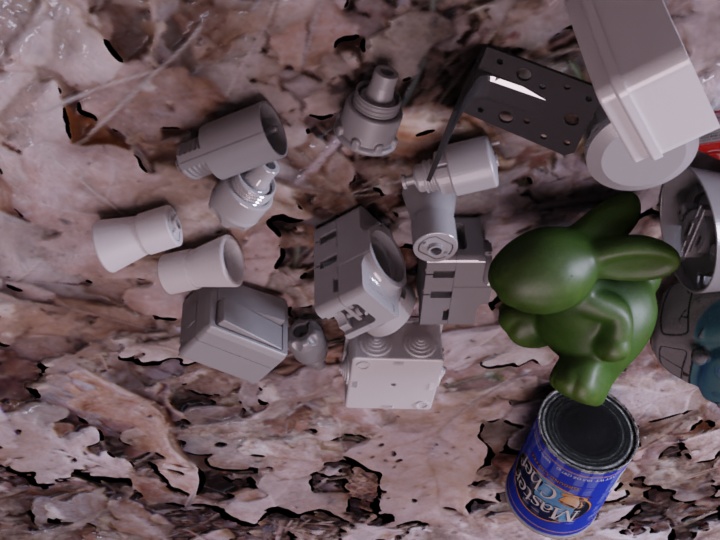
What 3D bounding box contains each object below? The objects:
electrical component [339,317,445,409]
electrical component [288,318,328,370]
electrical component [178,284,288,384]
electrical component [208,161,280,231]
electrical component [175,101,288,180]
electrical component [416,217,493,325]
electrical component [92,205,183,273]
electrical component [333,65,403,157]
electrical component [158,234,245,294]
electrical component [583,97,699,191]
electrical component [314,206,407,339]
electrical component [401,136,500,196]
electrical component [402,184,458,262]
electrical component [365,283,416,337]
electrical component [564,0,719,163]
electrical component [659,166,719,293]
[{"bbox_3d":[0.030,0.089,1.006,0.100,0.048,0.099,2,140,-6],"label":"electrical component"},{"bbox_3d":[-0.046,0.072,0.994,0.035,0.035,0.061,-12,141,11],"label":"electrical component"},{"bbox_3d":[-0.103,0.052,0.945,0.096,0.061,0.061,24,133,-29],"label":"electrical component"},{"bbox_3d":[-0.085,-0.062,0.824,0.043,0.043,0.062,23,133,-27],"label":"electrical component"},{"bbox_3d":[-0.099,-0.090,0.789,0.081,0.043,0.043,-18,138,18],"label":"electrical component"},{"bbox_3d":[0.079,0.002,0.903,0.056,0.050,0.089,0,140,-2],"label":"electrical component"},{"bbox_3d":[-0.176,-0.028,0.863,0.065,0.044,0.044,-16,138,9],"label":"electrical component"},{"bbox_3d":[0.010,-0.115,0.765,0.048,0.048,0.062,9,132,-14],"label":"electrical component"},{"bbox_3d":[-0.135,-0.002,0.896,0.065,0.044,0.044,-12,140,18],"label":"electrical component"},{"bbox_3d":[0.203,-0.100,0.787,0.080,0.051,0.080,-1,140,-1],"label":"electrical component"},{"bbox_3d":[0.000,0.000,0.866,0.056,0.089,0.050,-26,135,26],"label":"electrical component"},{"bbox_3d":[0.070,-0.076,0.817,0.078,0.040,0.040,-12,139,12],"label":"electrical component"},{"bbox_3d":[0.057,-0.039,0.841,0.044,0.065,0.044,-1,140,-1],"label":"electrical component"},{"bbox_3d":[0.012,0.022,0.922,0.055,0.055,0.047,-26,131,26],"label":"electrical component"},{"bbox_3d":[0.181,-0.135,0.696,0.057,0.113,0.078,-25,135,20],"label":"electrical component"},{"bbox_3d":[0.273,-0.031,0.841,0.064,0.099,0.099,2,140,-15],"label":"electrical component"}]
